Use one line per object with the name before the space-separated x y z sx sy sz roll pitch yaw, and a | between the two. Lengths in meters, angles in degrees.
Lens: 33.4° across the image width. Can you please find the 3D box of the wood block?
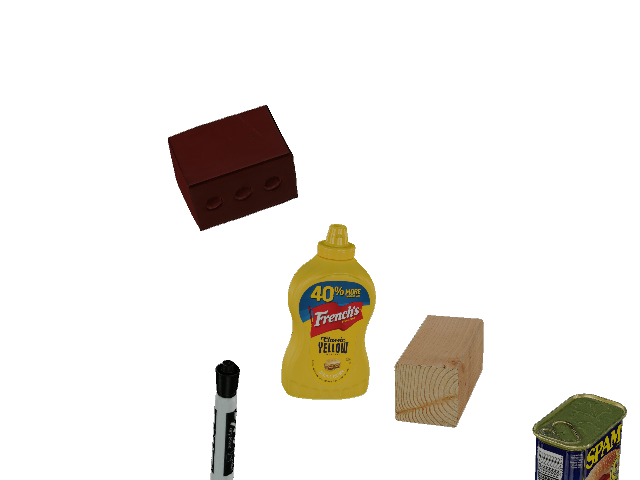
wood block | 0.178 0.187 1.568 0.091 0.090 0.205 4 17 17

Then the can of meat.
can of meat | 0.241 0.204 0.997 0.058 0.084 0.101 14 25 38

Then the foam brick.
foam brick | -0.062 -0.052 0.759 0.078 0.051 0.053 -20 -32 -9

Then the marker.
marker | -0.076 0.147 0.847 0.020 0.121 0.020 4 29 -3

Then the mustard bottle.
mustard bottle | 0.011 0.077 1.169 0.096 0.192 0.058 2 14 -12
